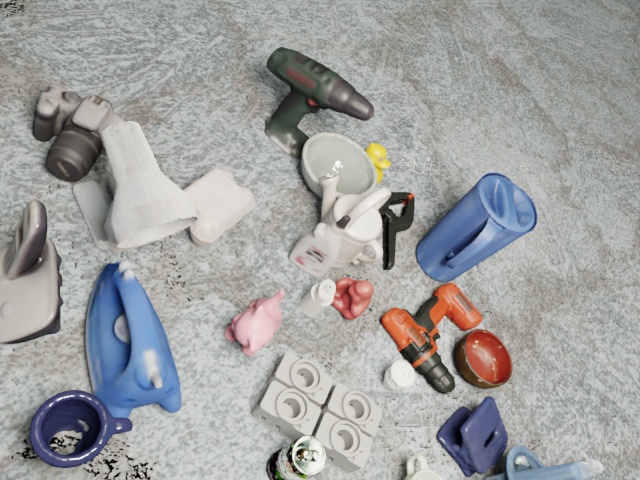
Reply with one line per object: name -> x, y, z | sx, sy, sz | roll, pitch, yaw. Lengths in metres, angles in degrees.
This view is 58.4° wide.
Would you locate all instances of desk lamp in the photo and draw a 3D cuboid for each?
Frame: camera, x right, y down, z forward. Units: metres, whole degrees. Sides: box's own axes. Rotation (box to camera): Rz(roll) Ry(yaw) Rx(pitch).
desk lamp -> -0.286, -0.062, 0.863 | 0.118, 0.213, 0.203 | -20, 71, -36

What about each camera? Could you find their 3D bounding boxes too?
camera -> -0.407, -0.175, 0.943 | 0.143, 0.100, 0.137 | 24, 52, -13

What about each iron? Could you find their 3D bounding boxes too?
iron -> -0.265, 0.118, 0.805 | 0.119, 0.141, 0.258 | -8, 64, -32

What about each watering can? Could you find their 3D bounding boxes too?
watering can -> 0.057, -0.040, 1.049 | 0.173, 0.193, 0.101 | 36, 50, -3

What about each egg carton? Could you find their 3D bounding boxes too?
egg carton -> -0.190, -0.060, 1.009 | 0.107, 0.069, 0.150 | 42, 50, 1

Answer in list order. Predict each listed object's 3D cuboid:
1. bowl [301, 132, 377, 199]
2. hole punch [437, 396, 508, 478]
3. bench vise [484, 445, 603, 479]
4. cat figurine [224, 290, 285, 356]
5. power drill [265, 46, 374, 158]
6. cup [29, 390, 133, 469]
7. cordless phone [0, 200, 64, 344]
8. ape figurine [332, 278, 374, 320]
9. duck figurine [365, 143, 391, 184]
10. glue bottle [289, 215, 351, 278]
bowl -> 0.028, -0.134, 1.172 | 0.168, 0.074, 0.167 | 14, 55, -20
hole punch -> 0.279, 0.340, 0.993 | 0.109, 0.091, 0.101 | -32, 79, -39
bench vise -> 0.321, 0.398, 0.894 | 0.208, 0.219, 0.121 | -20, 71, -36
cat figurine -> -0.096, 0.128, 0.907 | 0.067, 0.117, 0.128 | 40, 50, 0
power drill -> -0.022, -0.263, 1.141 | 0.229, 0.208, 0.076 | 40, 50, 0
cup -> -0.305, 0.248, 0.730 | 0.118, 0.094, 0.091 | 4, 58, -26
cordless phone -> -0.387, 0.044, 0.757 | 0.094, 0.184, 0.147 | -4, 62, -30
ape figurine -> 0.064, 0.099, 1.030 | 0.076, 0.092, 0.078 | 9, 56, -23
duck figurine -> 0.104, -0.176, 1.233 | 0.104, 0.086, 0.078 | 36, 50, -4
glue bottle -> 0.009, 0.004, 1.008 | 0.078, 0.173, 0.037 | 30, 50, -8
